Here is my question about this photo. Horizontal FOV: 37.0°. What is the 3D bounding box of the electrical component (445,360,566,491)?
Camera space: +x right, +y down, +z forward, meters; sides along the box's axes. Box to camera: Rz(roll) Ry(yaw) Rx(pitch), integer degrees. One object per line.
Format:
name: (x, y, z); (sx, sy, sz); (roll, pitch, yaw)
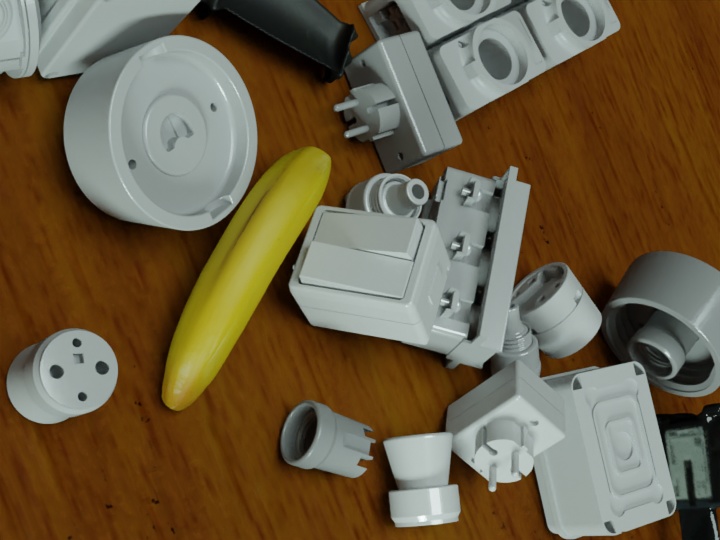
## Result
electrical component: (0.093, 0.110, 0.694); (0.047, 0.066, 0.076); (41, 30, -18)

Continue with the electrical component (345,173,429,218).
electrical component: (0.020, -0.043, 0.704); (0.043, 0.062, 0.043); (9, 73, -32)

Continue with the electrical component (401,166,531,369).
electrical component: (0.069, -0.004, 0.724); (0.063, 0.078, 0.121); (16, 68, -6)

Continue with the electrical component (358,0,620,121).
electrical component: (0.104, -0.189, 0.799); (0.186, 0.060, 0.105); (-32, 96, -35)

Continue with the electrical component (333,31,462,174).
electrical component: (0.015, -0.109, 0.727); (0.076, 0.047, 0.083); (-22, 90, -35)

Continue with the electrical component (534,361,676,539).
electrical component: (0.166, 0.126, 0.760); (0.078, 0.057, 0.113); (-7, 82, -35)

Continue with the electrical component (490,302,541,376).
electrical component: (0.106, 0.051, 0.741); (0.035, 0.035, 0.061); (-31, 125, -35)

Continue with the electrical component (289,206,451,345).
electrical component: (0.000, 0.000, 0.663); (0.061, 0.096, 0.061); (64, 39, -58)

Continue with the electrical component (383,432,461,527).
electrical component: (0.039, 0.133, 0.682); (0.045, 0.045, 0.055); (2, 77, -33)

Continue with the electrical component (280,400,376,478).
electrical component: (-0.019, 0.104, 0.655); (0.046, 0.040, 0.040); (24, 65, -33)

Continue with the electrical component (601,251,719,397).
electrical component: (0.230, 0.046, 0.795); (0.060, 0.108, 0.108); (-46, 104, -27)

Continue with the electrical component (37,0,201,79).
electrical component: (-0.140, -0.158, 0.597); (0.078, 0.113, 0.057); (-20, 86, -38)

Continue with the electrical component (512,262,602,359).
electrical component: (0.139, 0.030, 0.770); (0.047, 0.055, 0.055); (48, 57, -18)

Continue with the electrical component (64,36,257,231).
electrical component: (-0.118, -0.077, 0.617); (0.108, 0.060, 0.108); (-3, 94, -50)

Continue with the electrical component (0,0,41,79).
electrical component: (-0.205, -0.140, 0.572); (0.051, 0.080, 0.080); (-17, 87, -30)

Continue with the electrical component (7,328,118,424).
electrical component: (-0.157, 0.056, 0.566); (0.045, 0.055, 0.045); (9, 73, -31)
